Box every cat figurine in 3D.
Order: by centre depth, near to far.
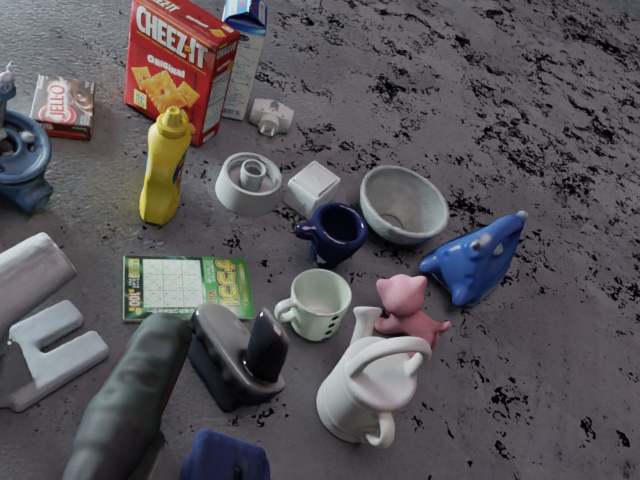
[{"bbox_3d":[0.137,0.104,0.857,0.127,0.117,0.067,38,48,10],"label":"cat figurine"}]

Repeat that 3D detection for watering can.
[{"bbox_3d":[0.067,0.166,0.723,0.101,0.194,0.172,-14,59,-31],"label":"watering can"}]

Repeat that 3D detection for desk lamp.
[{"bbox_3d":[-0.336,0.092,0.602,0.117,0.213,0.204,43,49,15],"label":"desk lamp"}]

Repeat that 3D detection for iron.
[{"bbox_3d":[0.295,0.006,0.990,0.259,0.141,0.118,-29,67,-38],"label":"iron"}]

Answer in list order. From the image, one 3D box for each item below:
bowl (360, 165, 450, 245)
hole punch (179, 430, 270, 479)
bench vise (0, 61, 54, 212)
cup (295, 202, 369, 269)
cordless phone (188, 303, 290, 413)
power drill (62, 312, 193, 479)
[{"bbox_3d":[0.139,-0.049,1.015,0.168,0.074,0.167,12,49,-14],"label":"bowl"},{"bbox_3d":[-0.103,0.273,0.633,0.101,0.091,0.108,11,49,-14],"label":"hole punch"},{"bbox_3d":[-0.455,-0.151,0.750,0.207,0.219,0.121,19,47,-7],"label":"bench vise"},{"bbox_3d":[0.008,0.003,0.902,0.118,0.095,0.091,-4,54,-25],"label":"cup"},{"bbox_3d":[-0.092,0.116,0.704,0.094,0.185,0.147,-29,67,-38],"label":"cordless phone"},{"bbox_3d":[-0.196,0.196,0.577,0.075,0.208,0.229,20,47,-6],"label":"power drill"}]
